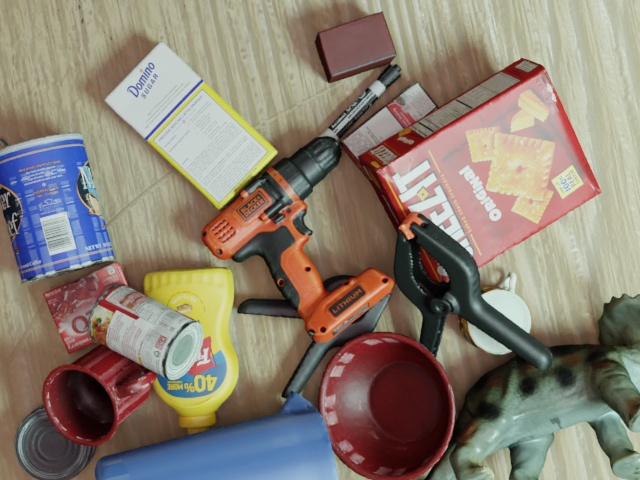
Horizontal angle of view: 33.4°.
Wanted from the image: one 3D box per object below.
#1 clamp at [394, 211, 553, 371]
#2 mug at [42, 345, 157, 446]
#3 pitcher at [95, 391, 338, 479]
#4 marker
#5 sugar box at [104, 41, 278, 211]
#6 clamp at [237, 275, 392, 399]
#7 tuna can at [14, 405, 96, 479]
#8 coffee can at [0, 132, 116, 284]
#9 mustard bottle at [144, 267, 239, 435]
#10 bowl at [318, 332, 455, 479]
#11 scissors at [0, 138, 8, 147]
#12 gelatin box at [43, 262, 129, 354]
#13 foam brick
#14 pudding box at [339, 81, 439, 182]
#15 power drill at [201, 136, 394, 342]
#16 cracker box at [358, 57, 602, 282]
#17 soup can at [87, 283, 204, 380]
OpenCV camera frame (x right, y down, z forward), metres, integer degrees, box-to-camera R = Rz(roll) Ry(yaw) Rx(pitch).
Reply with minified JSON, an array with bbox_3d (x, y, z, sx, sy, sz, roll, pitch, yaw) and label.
[{"bbox_3d":[0.129,0.068,1.129,0.165,0.036,0.210,-21,109,39],"label":"clamp"},{"bbox_3d":[-0.223,0.156,1.131,0.117,0.081,0.093,-20,99,28],"label":"mug"},{"bbox_3d":[-0.103,0.268,1.110,0.242,0.149,0.145,-10,130,-11],"label":"pitcher"},{"bbox_3d":[0.046,-0.151,1.195,0.020,0.020,0.121,44,88,-2],"label":"marker"},{"bbox_3d":[-0.141,-0.124,1.174,0.176,0.048,0.093,44,88,2],"label":"sugar box"},{"bbox_3d":[0.005,0.100,1.184,0.171,0.039,0.120,-18,100,1],"label":"clamp"},{"bbox_3d":[-0.290,0.222,1.169,0.086,0.034,0.086,0,90,-2],"label":"tuna can"},{"bbox_3d":[-0.286,-0.033,1.137,0.103,0.103,0.140,-15,91,-3],"label":"coffee can"},{"bbox_3d":[-0.138,0.127,1.165,0.096,0.058,0.191,-4,91,6],"label":"mustard bottle"},{"bbox_3d":[0.080,0.178,1.157,0.162,0.055,0.162,-1,89,29],"label":"bowl"},{"bbox_3d":[-0.403,-0.024,1.175,0.096,0.016,0.202,22,89,-2],"label":"scissors"},{"bbox_3d":[-0.249,0.074,1.174,0.089,0.030,0.073,-23,91,-2],"label":"gelatin box"},{"bbox_3d":[0.038,-0.212,1.179,0.078,0.053,0.051,-19,91,-4],"label":"foam brick"},{"bbox_3d":[0.091,-0.109,1.188,0.113,0.039,0.090,-39,94,0],"label":"pudding box"},{"bbox_3d":[-0.008,0.001,1.150,0.184,0.057,0.188,-40,76,-3],"label":"power drill"},{"bbox_3d":[0.174,-0.070,1.150,0.213,0.072,0.164,-31,113,-4],"label":"cracker box"},{"bbox_3d":[-0.181,0.095,1.111,0.102,0.068,0.068,24,88,22],"label":"soup can"}]
